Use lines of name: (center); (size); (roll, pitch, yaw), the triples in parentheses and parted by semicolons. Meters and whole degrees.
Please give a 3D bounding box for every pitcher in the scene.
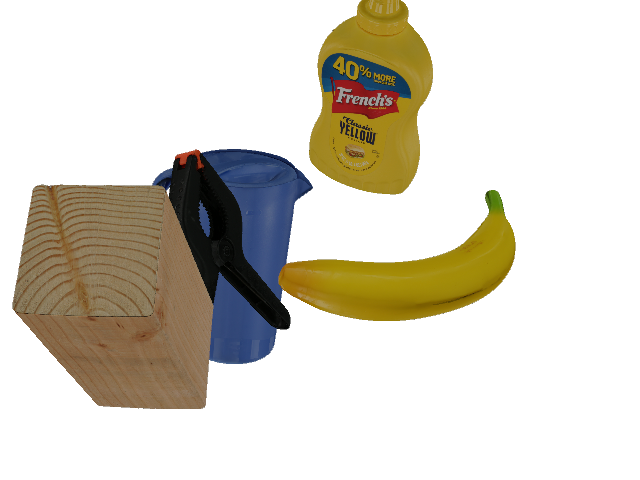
pitcher: (-0.111, 0.020, 1.272); (0.149, 0.243, 0.144); (21, 27, 32)

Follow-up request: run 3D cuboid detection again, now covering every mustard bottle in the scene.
mustard bottle: (0.044, -0.130, 0.893); (0.096, 0.192, 0.058); (22, 47, 15)

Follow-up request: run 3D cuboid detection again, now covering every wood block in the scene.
wood block: (-0.137, 0.048, 0.757); (0.090, 0.091, 0.206); (1, -24, 4)

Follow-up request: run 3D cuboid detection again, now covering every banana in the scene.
banana: (0.066, 0.020, 0.698); (0.197, 0.037, 0.070); (-18, 50, -36)

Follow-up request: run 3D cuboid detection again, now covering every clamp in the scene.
clamp: (-0.097, 0.016, 1.042); (0.036, 0.210, 0.164); (-10, 1, 35)
